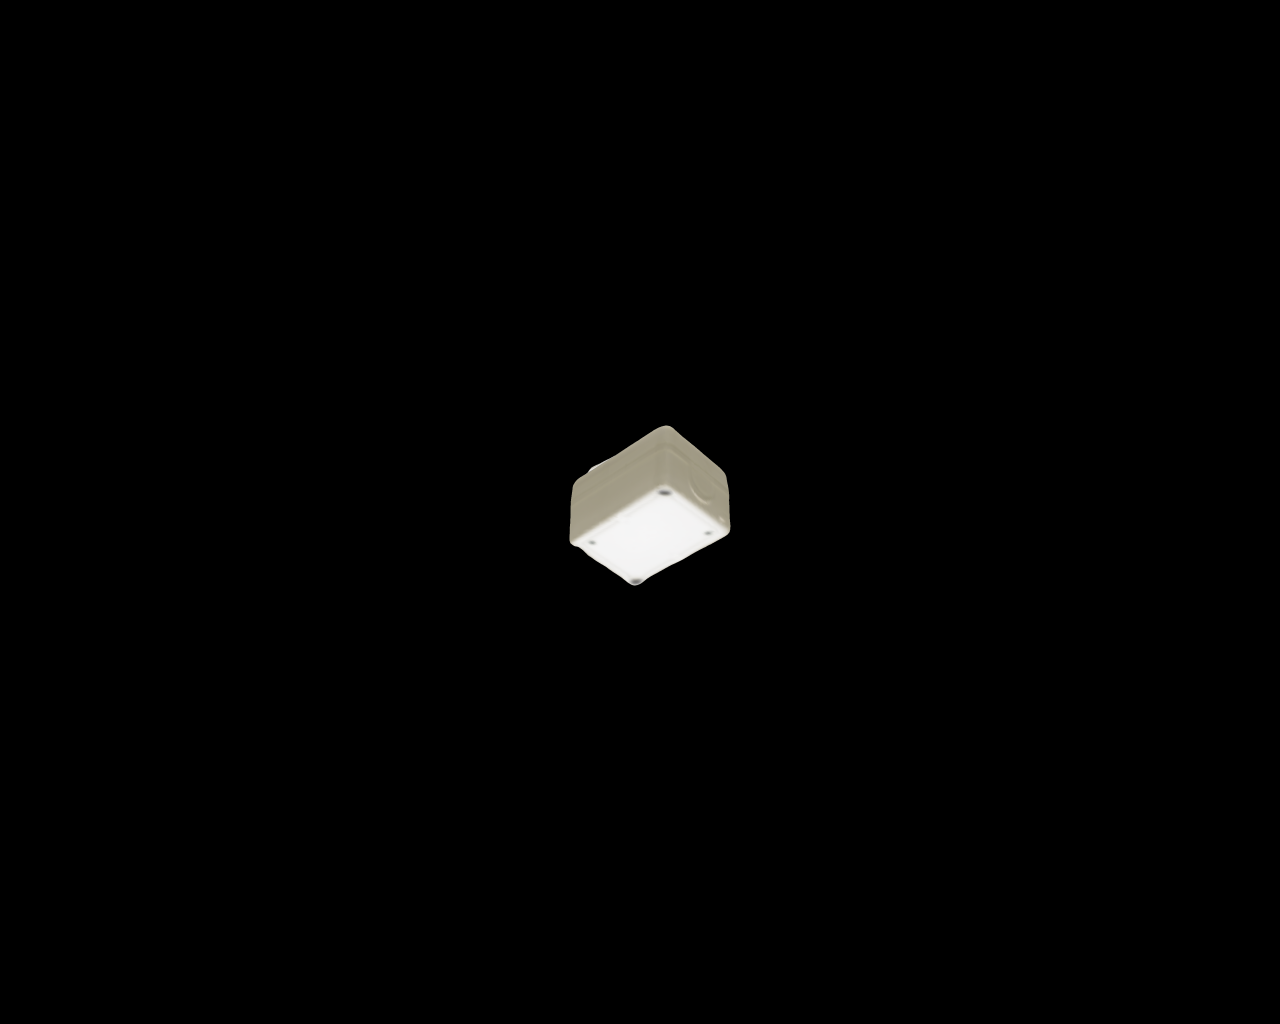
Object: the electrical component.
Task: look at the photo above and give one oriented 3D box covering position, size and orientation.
[{"bbox_3d":[0.001,-0.003,0.650,0.096,0.061,0.061,-31,-50,30],"label":"electrical component"}]
